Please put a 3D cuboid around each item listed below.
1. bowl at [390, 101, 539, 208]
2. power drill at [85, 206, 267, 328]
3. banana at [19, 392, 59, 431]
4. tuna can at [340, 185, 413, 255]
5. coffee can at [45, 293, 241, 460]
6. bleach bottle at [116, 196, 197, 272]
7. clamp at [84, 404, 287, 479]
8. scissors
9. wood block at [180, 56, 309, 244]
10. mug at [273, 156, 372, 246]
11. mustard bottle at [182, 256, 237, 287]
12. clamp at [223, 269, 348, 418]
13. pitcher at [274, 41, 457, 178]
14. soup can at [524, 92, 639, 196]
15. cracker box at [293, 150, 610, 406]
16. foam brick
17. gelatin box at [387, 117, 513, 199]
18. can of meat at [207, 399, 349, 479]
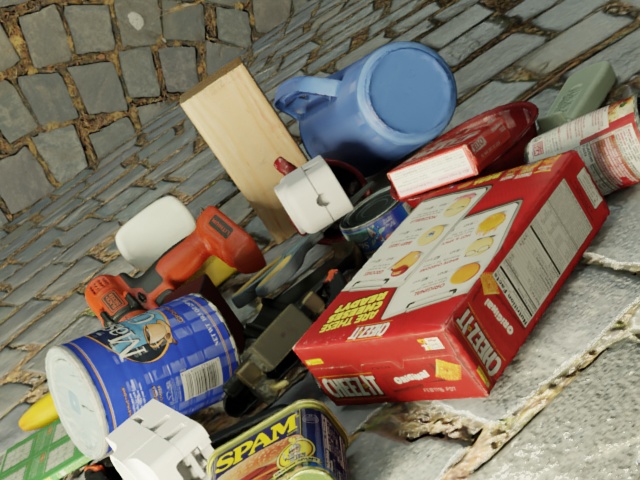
[{"bbox_3d":[0.149,-0.066,1.026,0.162,0.055,0.162,-31,17,11],"label":"bowl"},{"bbox_3d":[-0.155,0.054,1.183,0.187,0.057,0.185,-37,43,-14],"label":"power drill"},{"bbox_3d":[-0.261,0.158,1.160,0.069,0.037,0.198,-7,-23,-44],"label":"banana"},{"bbox_3d":[0.063,-0.023,1.103,0.086,0.033,0.086,-31,17,10],"label":"tuna can"},{"bbox_3d":[-0.155,0.117,0.940,0.140,0.103,0.103,-21,8,-32],"label":"coffee can"},{"bbox_3d":[-0.217,0.004,1.430,0.102,0.068,0.251,-39,0,-11],"label":"bleach bottle"},{"bbox_3d":[-0.128,0.199,0.850,0.210,0.036,0.164,-14,25,40],"label":"clamp"},{"bbox_3d":[-0.007,0.001,1.078,0.201,0.016,0.096,-40,10,-10],"label":"scissors"},{"bbox_3d":[-0.076,-0.110,1.302,0.090,0.206,0.091,-33,17,2],"label":"wood block"},{"bbox_3d":[-0.003,-0.053,1.180,0.093,0.117,0.081,-55,10,6],"label":"mug"},{"bbox_3d":[-0.182,0.064,1.278,0.191,0.058,0.096,-40,24,-18],"label":"mustard bottle"},{"bbox_3d":[-0.004,0.086,0.930,0.120,0.039,0.171,-7,37,41],"label":"clamp"},{"bbox_3d":[0.053,-0.147,1.187,0.149,0.145,0.243,-29,4,-12],"label":"pitcher"},{"bbox_3d":[0.228,-0.070,0.871,0.102,0.068,0.068,-23,20,33],"label":"soup can"},{"bbox_3d":[0.104,0.032,0.820,0.164,0.072,0.213,-15,27,50],"label":"cracker box"},{"bbox_3d":[-0.117,0.085,1.071,0.053,0.078,0.051,-29,16,11],"label":"foam brick"},{"bbox_3d":[0.114,-0.072,0.934,0.089,0.030,0.073,-19,12,42],"label":"gelatin box"},{"bbox_3d":[-0.029,0.168,0.722,0.102,0.057,0.084,-32,20,10],"label":"can of meat"}]
